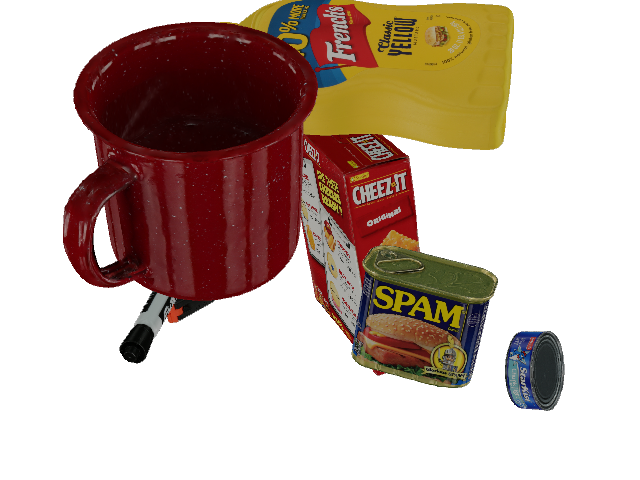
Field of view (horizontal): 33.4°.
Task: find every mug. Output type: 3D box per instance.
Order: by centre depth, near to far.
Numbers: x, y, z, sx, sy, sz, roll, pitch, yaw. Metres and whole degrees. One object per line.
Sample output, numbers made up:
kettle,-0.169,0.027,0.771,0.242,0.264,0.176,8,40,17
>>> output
mug,-0.055,-0.023,0.427,0.093,0.081,0.117,26,48,24

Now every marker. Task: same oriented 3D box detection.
marker,-0.115,0.047,0.757,0.020,0.020,0.121,0,30,13

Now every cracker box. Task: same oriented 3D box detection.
cracker box,0.037,-0.005,1.018,0.072,0.214,0.164,-18,30,-14

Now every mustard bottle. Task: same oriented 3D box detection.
mustard bottle,0.013,-0.101,0.619,0.192,0.096,0.058,5,-39,8

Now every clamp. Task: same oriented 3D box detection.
clamp,-0.130,0.031,1.248,0.120,0.039,0.171,-6,38,18

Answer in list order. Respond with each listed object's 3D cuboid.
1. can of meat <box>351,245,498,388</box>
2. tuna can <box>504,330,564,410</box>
can of meat,0.078,0.060,0.827,0.102,0.084,0.057,14,25,13
tuna can,0.232,0.141,1.158,0.034,0.086,0.085,-2,-1,35
